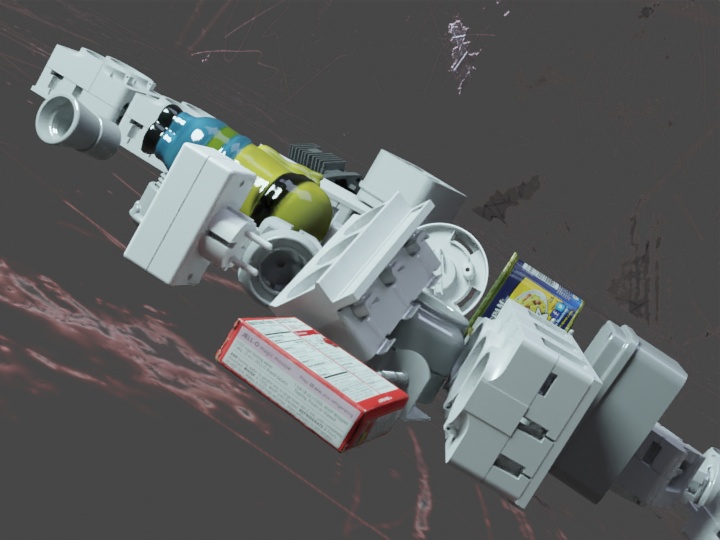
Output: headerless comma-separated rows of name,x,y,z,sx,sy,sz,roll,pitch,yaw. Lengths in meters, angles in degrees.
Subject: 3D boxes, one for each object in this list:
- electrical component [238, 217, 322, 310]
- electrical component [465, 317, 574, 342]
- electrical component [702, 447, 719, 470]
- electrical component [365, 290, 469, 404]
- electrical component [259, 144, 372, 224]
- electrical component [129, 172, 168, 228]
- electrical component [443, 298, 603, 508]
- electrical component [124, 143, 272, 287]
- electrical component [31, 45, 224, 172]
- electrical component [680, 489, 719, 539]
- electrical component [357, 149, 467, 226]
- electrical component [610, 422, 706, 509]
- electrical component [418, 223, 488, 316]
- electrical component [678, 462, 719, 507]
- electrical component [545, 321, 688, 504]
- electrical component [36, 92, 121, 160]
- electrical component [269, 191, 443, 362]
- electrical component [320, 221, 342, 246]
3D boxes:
electrical component,-0.056,-0.003,0.763,0.078,0.058,0.057,28,6,-11
electrical component,0.164,0.080,0.968,0.138,0.073,0.052,33,9,16
electrical component,0.338,0.199,0.965,0.079,0.044,0.077,32,9,15
electrical component,0.040,0.049,0.775,0.054,0.059,0.095,29,8,-6
electrical component,-0.029,-0.052,1.123,0.186,0.060,0.105,27,9,-23
electrical component,-0.132,-0.052,0.768,0.048,0.062,0.048,30,8,-5
electrical component,0.097,0.078,0.697,0.062,0.089,0.150,30,8,0
electrical component,-0.091,-0.025,0.678,0.076,0.083,0.047,32,8,11
electrical component,-0.220,-0.157,1.091,0.186,0.060,0.105,32,9,9
electrical component,0.270,0.182,0.772,0.042,0.063,0.081,29,9,-4
electrical component,0.056,-0.080,1.166,0.078,0.057,0.113,34,9,24
electrical component,0.207,0.139,0.826,0.050,0.055,0.089,21,13,-48
electrical component,0.077,0.004,1.052,0.099,0.099,0.064,32,2,11
electrical component,0.268,0.173,0.882,0.055,0.048,0.066,24,7,11
electrical component,0.171,0.097,0.758,0.057,0.113,0.078,34,9,5
electrical component,-0.229,-0.115,0.886,0.044,0.044,0.065,35,5,27
electrical component,0.003,0.009,0.699,0.063,0.079,0.121,55,39,-12
electrical component,0.000,0.000,0.965,0.083,0.047,0.075,29,8,-5
